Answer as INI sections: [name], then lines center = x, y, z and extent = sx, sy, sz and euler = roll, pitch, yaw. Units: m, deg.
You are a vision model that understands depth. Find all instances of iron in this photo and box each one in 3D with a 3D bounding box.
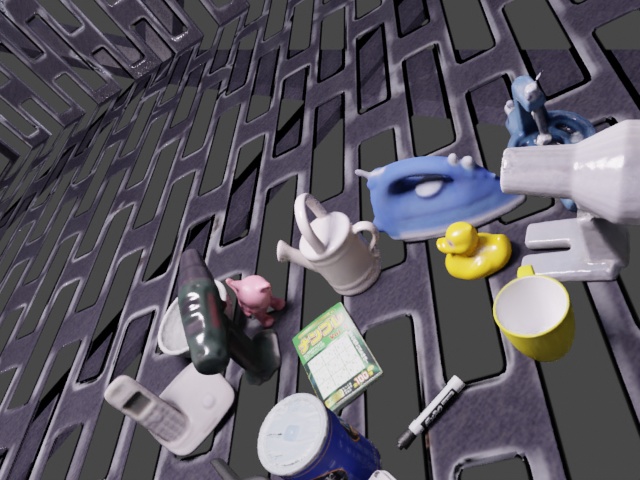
[iron]
center = 0.187, -0.089, 0.935
extent = 0.257, 0.142, 0.119
euler = -10, 47, 35

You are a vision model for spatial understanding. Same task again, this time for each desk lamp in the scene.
[desk lamp]
center = 0.322, -0.043, 0.706
extent = 0.202, 0.214, 0.118
euler = -8, 48, 37

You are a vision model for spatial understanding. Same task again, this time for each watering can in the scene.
[watering can]
center = 0.009, 0.005, 0.956
extent = 0.173, 0.195, 0.100
euler = -35, 37, 9

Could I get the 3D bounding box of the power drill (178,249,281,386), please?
[power drill]
center = -0.158, 0.143, 0.954
extent = 0.075, 0.209, 0.229
euler = -33, 38, 12

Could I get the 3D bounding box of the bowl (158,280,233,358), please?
[bowl]
center = -0.227, 0.163, 1.109
extent = 0.167, 0.075, 0.167
euler = -24, 40, 22

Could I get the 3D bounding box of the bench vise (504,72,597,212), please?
[bench vise]
center = 0.304, -0.159, 0.834
extent = 0.121, 0.220, 0.206
euler = -42, 37, -1

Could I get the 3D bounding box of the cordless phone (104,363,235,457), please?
[cordless phone]
center = -0.244, 0.254, 0.939
extent = 0.148, 0.186, 0.093
euler = -51, 38, -12

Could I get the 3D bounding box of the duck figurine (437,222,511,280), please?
[duck figurine]
center = 0.225, 0.007, 0.852
extent = 0.104, 0.086, 0.077
euler = -16, 44, 30

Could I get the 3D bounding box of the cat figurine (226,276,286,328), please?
[cat figurine]
center = -0.126, 0.098, 1.047
extent = 0.127, 0.118, 0.067
euler = 17, 65, 49
